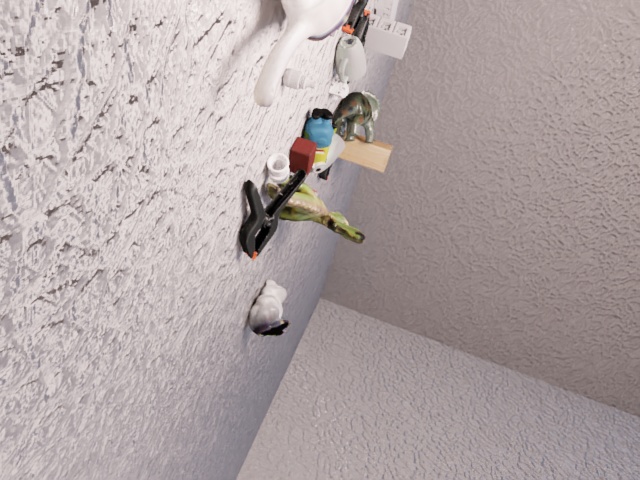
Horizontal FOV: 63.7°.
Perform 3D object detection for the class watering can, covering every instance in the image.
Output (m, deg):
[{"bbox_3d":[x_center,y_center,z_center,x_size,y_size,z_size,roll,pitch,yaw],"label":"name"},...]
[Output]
[{"bbox_3d":[-0.018,-0.345,0.736,0.225,0.104,0.346,-25,134,-83],"label":"watering can"}]

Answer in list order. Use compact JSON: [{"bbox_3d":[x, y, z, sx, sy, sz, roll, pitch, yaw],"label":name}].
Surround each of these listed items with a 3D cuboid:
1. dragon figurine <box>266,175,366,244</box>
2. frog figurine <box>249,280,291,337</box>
[{"bbox_3d":[0.004,-0.063,1.251,0.411,0.243,0.122,-26,140,-84],"label":"dragon figurine"},{"bbox_3d":[-0.148,0.185,1.450,0.134,0.123,0.162,80,-6,-62],"label":"frog figurine"}]
